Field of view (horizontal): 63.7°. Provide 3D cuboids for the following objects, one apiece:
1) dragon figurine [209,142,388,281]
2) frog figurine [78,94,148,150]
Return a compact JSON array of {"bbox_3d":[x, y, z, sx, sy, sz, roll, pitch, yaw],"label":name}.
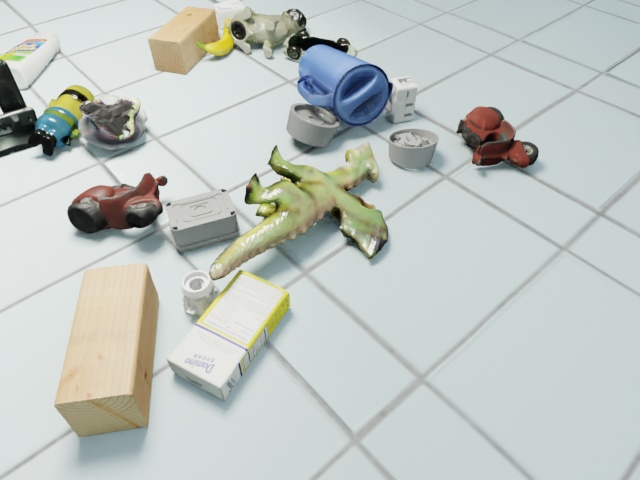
[{"bbox_3d":[0.003,-0.044,0.883,0.243,0.119,0.420,18,49,6],"label":"dragon figurine"},{"bbox_3d":[-0.443,-0.251,1.099,0.138,0.121,0.160,-33,18,-18],"label":"frog figurine"}]
